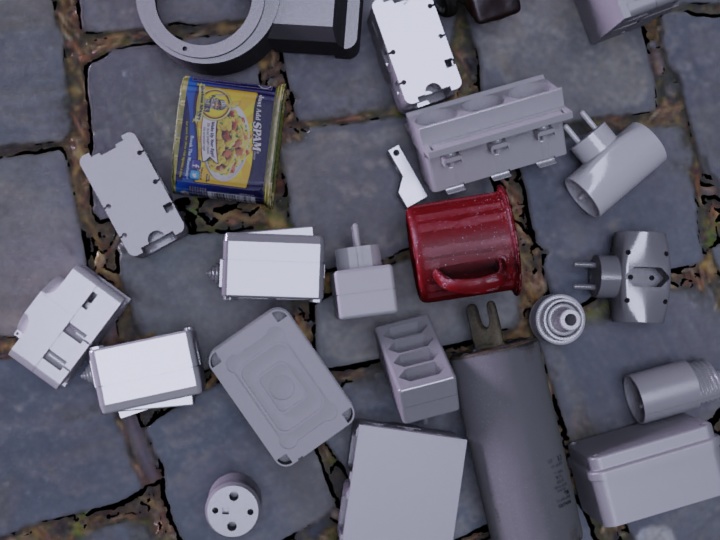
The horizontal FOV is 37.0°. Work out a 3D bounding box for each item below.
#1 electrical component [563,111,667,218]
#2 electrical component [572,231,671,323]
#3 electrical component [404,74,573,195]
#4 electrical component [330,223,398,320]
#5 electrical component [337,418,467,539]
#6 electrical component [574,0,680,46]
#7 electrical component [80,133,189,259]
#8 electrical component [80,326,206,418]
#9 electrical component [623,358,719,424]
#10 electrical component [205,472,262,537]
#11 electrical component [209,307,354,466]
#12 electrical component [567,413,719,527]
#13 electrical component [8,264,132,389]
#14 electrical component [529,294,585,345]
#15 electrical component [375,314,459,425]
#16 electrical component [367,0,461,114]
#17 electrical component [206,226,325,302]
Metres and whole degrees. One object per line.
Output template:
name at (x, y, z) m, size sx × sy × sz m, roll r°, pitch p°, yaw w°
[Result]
electrical component at (0.206, -0.099, 0.916) m, size 0.077 × 0.044 × 0.079 m, roll -40°, pitch 91°, yaw -5°
electrical component at (0.219, 0.006, 0.914) m, size 0.079 × 0.043 × 0.077 m, roll 2°, pitch 88°, yaw -5°
electrical component at (0.107, -0.112, 0.895) m, size 0.121 × 0.078 × 0.063 m, roll -17°, pitch 117°, yaw -5°
electrical component at (0.000, 0.000, 0.885) m, size 0.047 × 0.066 × 0.076 m, roll -7°, pitch 88°, yaw -5°
electrical component at (0.029, 0.203, 0.881) m, size 0.089 × 0.062 × 0.150 m, roll 9°, pitch 87°, yaw -4°
electrical component at (0.208, -0.278, 0.901) m, size 0.062 × 0.089 × 0.150 m, roll -21°, pitch 90°, yaw -5°
electrical component at (-0.182, -0.059, 0.876) m, size 0.050 × 0.056 × 0.089 m, roll -29°, pitch 90°, yaw -5°
electrical component at (-0.176, 0.085, 0.869) m, size 0.096 × 0.062 × 0.061 m, roll -12°, pitch 89°, yaw -5°
electrical component at (0.271, 0.100, 0.915) m, size 0.081 × 0.043 × 0.043 m, roll -15°, pitch 89°, yaw -5°
electrical component at (-0.102, 0.191, 0.874) m, size 0.045 × 0.055 × 0.045 m, roll 0°, pitch 88°, yaw -5°
electrical component at (-0.064, 0.094, 0.880) m, size 0.078 × 0.057 × 0.113 m, roll -35°, pitch 91°, yaw -5°
electrical component at (0.237, 0.163, 0.893) m, size 0.113 × 0.078 × 0.057 m, roll -15°, pitch 92°, yaw -5°
electrical component at (-0.237, 0.043, 0.871) m, size 0.056 × 0.050 × 0.089 m, roll 37°, pitch 85°, yaw -3°
electrical component at (0.168, 0.041, 0.899) m, size 0.043 × 0.062 × 0.043 m, roll 0°, pitch 88°, yaw -5°
electrical component at (0.048, 0.094, 0.886) m, size 0.047 × 0.083 × 0.075 m, roll -14°, pitch 127°, yaw -5°
electrical component at (0.044, -0.182, 0.900) m, size 0.050 × 0.056 × 0.089 m, roll -20°, pitch 90°, yaw -5°
electrical component at (-0.077, -0.005, 0.880) m, size 0.096 × 0.062 × 0.061 m, roll 2°, pitch 88°, yaw -5°
